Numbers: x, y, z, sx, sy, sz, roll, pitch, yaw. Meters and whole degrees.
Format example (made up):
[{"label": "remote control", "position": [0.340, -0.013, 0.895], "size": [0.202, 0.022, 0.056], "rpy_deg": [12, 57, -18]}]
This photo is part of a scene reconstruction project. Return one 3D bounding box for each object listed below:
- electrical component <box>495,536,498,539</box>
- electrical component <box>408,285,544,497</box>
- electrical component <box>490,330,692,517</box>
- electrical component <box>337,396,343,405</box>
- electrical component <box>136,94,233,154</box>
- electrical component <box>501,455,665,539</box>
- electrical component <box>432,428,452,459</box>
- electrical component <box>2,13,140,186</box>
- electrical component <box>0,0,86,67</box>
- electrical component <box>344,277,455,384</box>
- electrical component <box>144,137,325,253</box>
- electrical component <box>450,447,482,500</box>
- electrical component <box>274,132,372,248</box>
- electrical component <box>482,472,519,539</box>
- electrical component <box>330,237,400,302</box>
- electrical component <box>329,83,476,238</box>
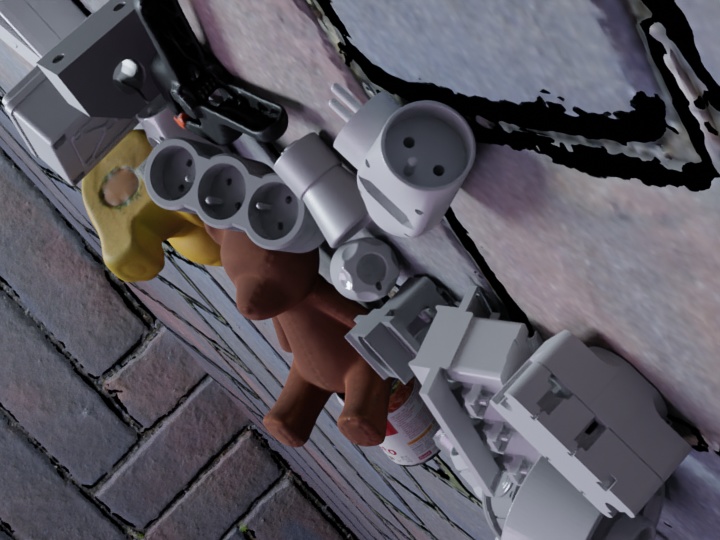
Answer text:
[{"label": "electrical component", "position": [0.176, 0.273, 1.016], "size": [0.100, 0.048, 0.099], "rpy_deg": [41, 166, 20]}, {"label": "electrical component", "position": [0.087, 0.079, 0.663], "size": [0.063, 0.078, 0.121], "rpy_deg": [6, 145, 34]}, {"label": "electrical component", "position": [0.124, 0.079, 0.573], "size": [0.089, 0.056, 0.050], "rpy_deg": [44, 167, 5]}, {"label": "electrical component", "position": [-0.005, 0.131, 1.161], "size": [0.040, 0.040, 0.078], "rpy_deg": [41, 166, 18]}, {"label": "electrical component", "position": [-0.146, -0.109, 0.854], "size": [0.079, 0.044, 0.077], "rpy_deg": [28, 159, 51]}, {"label": "electrical component", "position": [0.141, 0.154, 0.646], "size": [0.060, 0.108, 0.108], "rpy_deg": [27, 158, 38]}, {"label": "electrical component", "position": [0.093, 0.143, 0.885], "size": [0.055, 0.045, 0.045], "rpy_deg": [43, 167, 12]}, {"label": "electrical component", "position": [-0.221, -0.135, 0.865], "size": [0.056, 0.108, 0.108], "rpy_deg": [41, 167, 5]}, {"label": "electrical component", "position": [-0.264, -0.200, 0.903], "size": [0.096, 0.061, 0.062], "rpy_deg": [48, 167, -10]}, {"label": "electrical component", "position": [0.031, 0.038, 0.717], "size": [0.042, 0.064, 0.081], "rpy_deg": [49, 166, -10]}, {"label": "electrical component", "position": [-0.078, -0.052, 0.765], "size": [0.138, 0.052, 0.074], "rpy_deg": [21, -173, 25]}, {"label": "electrical component", "position": [0.106, 0.144, 0.817], "size": [0.057, 0.058, 0.078], "rpy_deg": [48, 153, -4]}, {"label": "electrical component", "position": [-0.021, -0.051, 0.658], "size": [0.065, 0.044, 0.044], "rpy_deg": [49, 167, 5]}, {"label": "electrical component", "position": [0.129, 0.157, 0.743], "size": [0.080, 0.080, 0.051], "rpy_deg": [46, 162, -3]}, {"label": "electrical component", "position": [0.000, 0.000, 0.741], "size": [0.043, 0.043, 0.062], "rpy_deg": [48, 168, -10]}, {"label": "electrical component", "position": [0.014, -0.059, 0.518], "size": [0.079, 0.043, 0.077], "rpy_deg": [44, 167, 6]}]
